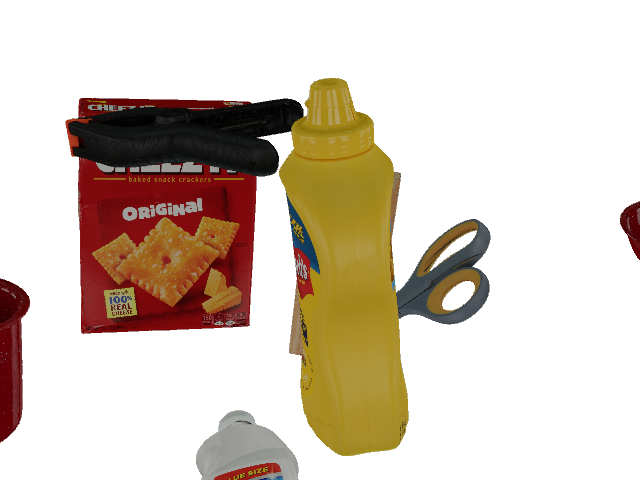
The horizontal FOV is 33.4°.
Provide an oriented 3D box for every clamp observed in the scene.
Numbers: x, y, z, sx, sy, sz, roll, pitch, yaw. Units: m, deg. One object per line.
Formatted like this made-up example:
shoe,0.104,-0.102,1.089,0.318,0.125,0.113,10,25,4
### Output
clamp,-0.095,-0.079,0.772,0.172,0.039,0.120,6,19,16

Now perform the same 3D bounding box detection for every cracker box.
cracker box,-0.145,-0.022,1.007,0.164,0.214,0.072,0,20,-13

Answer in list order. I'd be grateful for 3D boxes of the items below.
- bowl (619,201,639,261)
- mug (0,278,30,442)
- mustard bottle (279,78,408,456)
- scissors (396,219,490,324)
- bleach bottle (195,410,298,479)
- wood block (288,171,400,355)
bowl,0.402,0.008,1.149,0.162,0.055,0.162,-1,26,0
mug,-0.224,0.078,0.623,0.093,0.081,0.117,13,22,20
mustard bottle,0.012,0.010,0.559,0.058,0.192,0.096,-7,24,-4
scissors,0.066,0.065,0.863,0.016,0.202,0.096,33,21,-30
bleach bottle,-0.057,0.210,0.746,0.102,0.068,0.251,-6,31,-6
wood block,0.027,0.026,1.189,0.090,0.206,0.090,12,26,10
